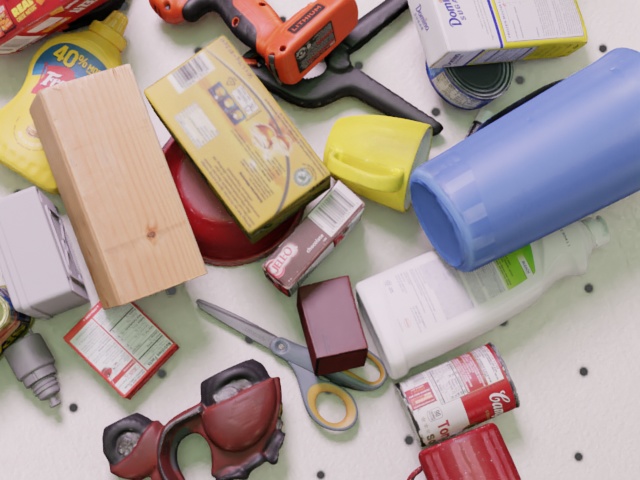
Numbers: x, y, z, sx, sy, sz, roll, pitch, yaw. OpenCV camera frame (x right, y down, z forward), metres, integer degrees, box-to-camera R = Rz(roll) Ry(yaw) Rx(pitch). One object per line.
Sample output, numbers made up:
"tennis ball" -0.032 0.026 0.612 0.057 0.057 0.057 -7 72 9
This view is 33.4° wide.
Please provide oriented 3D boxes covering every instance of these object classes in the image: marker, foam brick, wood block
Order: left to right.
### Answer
"wood block" -0.191 -0.047 1.002 0.090 0.090 0.206 -21 92 -22
"foam brick" 0.011 0.083 1.029 0.053 0.051 0.078 -11 66 -7
"marker" 0.142 -0.077 1.078 0.020 0.020 0.121 28 83 4

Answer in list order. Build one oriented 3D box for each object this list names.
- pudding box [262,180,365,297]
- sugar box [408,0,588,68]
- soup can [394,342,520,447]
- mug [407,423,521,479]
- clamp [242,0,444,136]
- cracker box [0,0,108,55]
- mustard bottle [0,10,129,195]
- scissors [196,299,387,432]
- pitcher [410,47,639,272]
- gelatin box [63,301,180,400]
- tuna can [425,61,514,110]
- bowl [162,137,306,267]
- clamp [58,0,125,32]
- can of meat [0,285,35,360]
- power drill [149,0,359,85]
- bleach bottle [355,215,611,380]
"pudding box" -0.007 0.001 1.032 0.039 0.090 0.113 43 84 4
"sugar box" 0.174 -0.223 1.049 0.176 0.048 0.093 -9 77 -26
"soup can" 0.130 0.148 1.021 0.102 0.068 0.068 -23 82 -2
"mug" 0.133 0.228 1.006 0.117 0.093 0.081 -27 77 22
"clamp" 0.024 -0.191 1.086 0.210 0.036 0.164 4 80 -2
"cracker box" -0.292 -0.307 1.023 0.164 0.072 0.214 -21 91 32
"mustard bottle" -0.251 -0.148 1.071 0.096 0.058 0.191 32 83 1
"scissors" -0.036 0.126 1.050 0.202 0.016 0.096 13 77 2
"pitcher" 0.205 -0.074 1.001 0.242 0.149 0.145 -28 82 -11
"gelatin box" -0.194 0.101 1.050 0.089 0.030 0.073 43 83 6
"tuna can" 0.149 -0.174 1.067 0.086 0.034 0.086 8 70 -24
"bowl" -0.092 -0.057 1.059 0.162 0.055 0.162 0 81 0
"clamp" -0.210 -0.280 1.098 0.120 0.039 0.171 27 83 16
"can of meat" -0.332 0.088 1.025 0.057 0.084 0.102 44 84 5
"power drill" -0.053 -0.253 1.064 0.188 0.057 0.184 39 79 26
"bleach bottle" 0.166 0.042 1.036 0.250 0.068 0.102 -22 71 -4
